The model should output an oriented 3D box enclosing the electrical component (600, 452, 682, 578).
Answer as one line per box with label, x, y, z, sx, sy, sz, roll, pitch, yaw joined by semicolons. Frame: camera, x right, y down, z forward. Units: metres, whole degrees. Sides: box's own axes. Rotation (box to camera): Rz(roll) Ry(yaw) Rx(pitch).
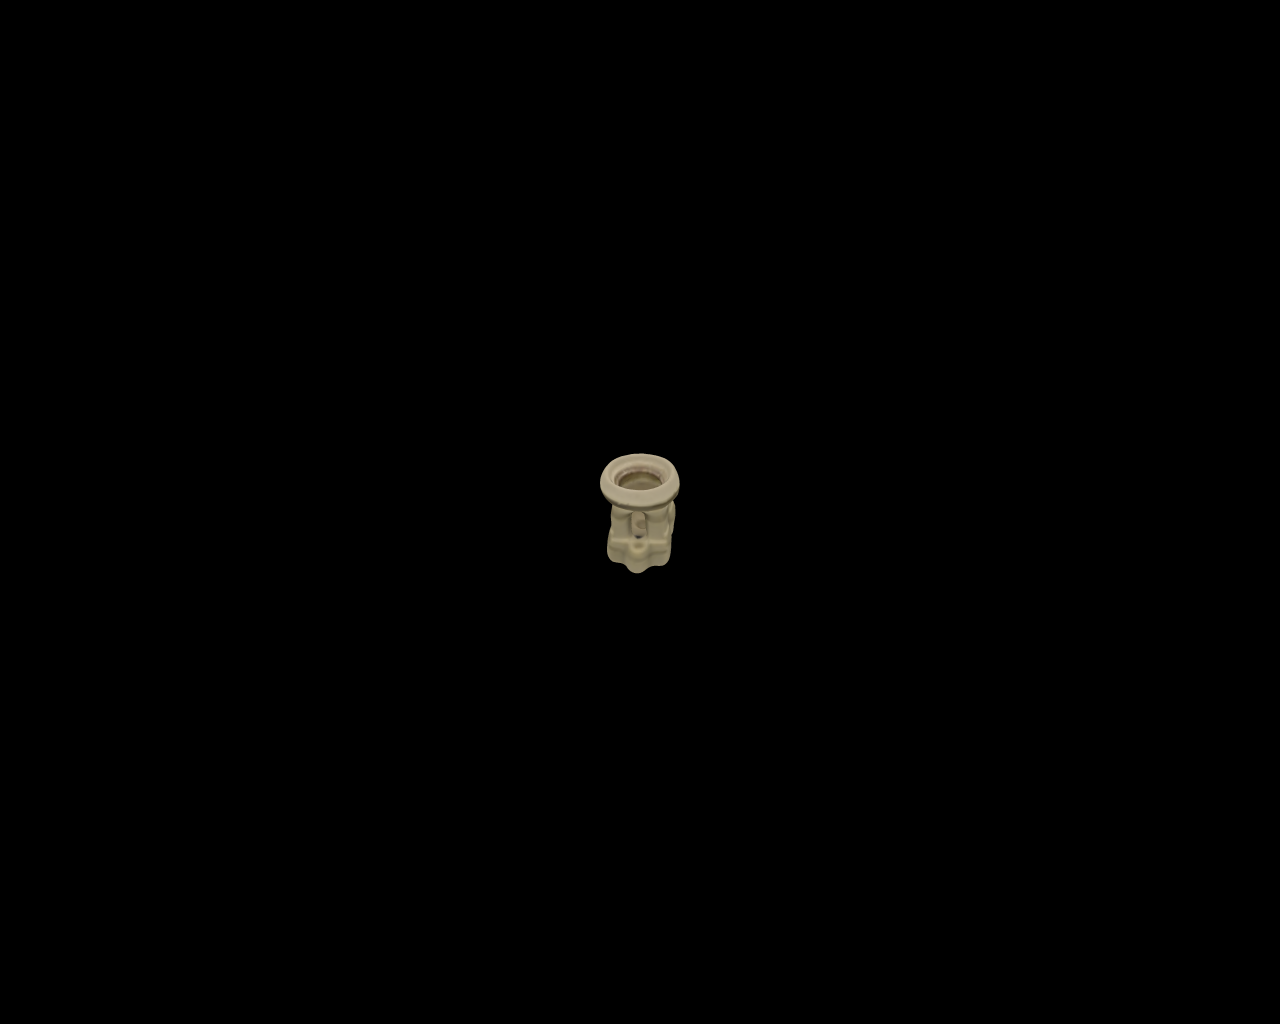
electrical component;0.001;-0.003;0.650;0.048;0.055;0.066;3;37;4
